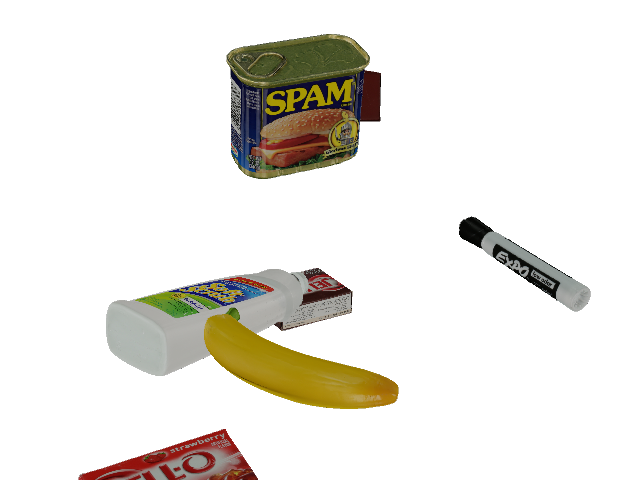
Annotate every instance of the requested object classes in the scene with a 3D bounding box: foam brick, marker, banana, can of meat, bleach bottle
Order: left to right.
[{"bbox_3d":[-0.112,0.077,1.204,0.103,0.068,0.250,20,26,36],"label":"bleach bottle"},{"bbox_3d":[-0.032,0.092,0.833,0.069,0.037,0.198,-28,36,-36],"label":"banana"},{"bbox_3d":[-0.018,-0.099,0.795,0.102,0.084,0.057,-13,40,-20],"label":"can of meat"},{"bbox_3d":[0.018,-0.151,1.111,0.078,0.051,0.053,-3,13,-18],"label":"foam brick"},{"bbox_3d":[0.142,0.014,0.762,0.020,0.020,0.121,0,26,-39],"label":"marker"}]

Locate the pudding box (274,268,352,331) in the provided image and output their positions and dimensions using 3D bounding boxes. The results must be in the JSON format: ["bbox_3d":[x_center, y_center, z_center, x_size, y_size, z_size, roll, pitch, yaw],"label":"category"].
[{"bbox_3d":[-0.026,0.078,1.442,0.113,0.039,0.090,-15,26,-28],"label":"pudding box"}]

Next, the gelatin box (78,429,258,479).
[{"bbox_3d":[-0.079,0.143,0.577,0.089,0.030,0.073,-14,27,-21],"label":"gelatin box"}]
